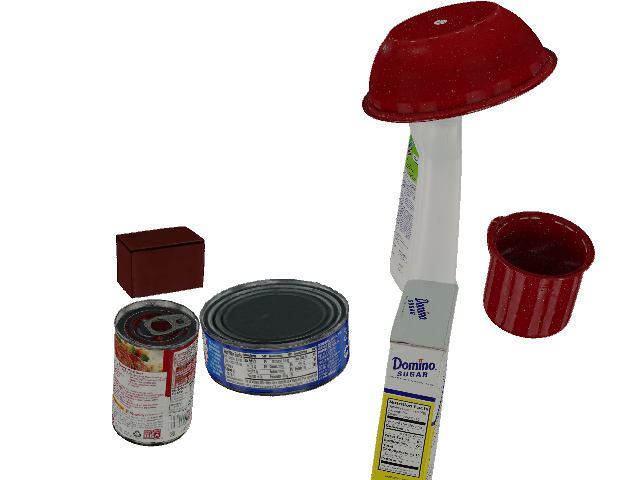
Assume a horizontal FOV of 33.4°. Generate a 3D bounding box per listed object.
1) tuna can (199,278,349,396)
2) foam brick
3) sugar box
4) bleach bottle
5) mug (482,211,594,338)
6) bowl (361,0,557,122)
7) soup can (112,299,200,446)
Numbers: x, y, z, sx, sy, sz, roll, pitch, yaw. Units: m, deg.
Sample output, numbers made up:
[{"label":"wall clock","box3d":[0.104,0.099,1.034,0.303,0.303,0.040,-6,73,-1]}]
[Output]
[{"label":"tuna can","box3d":[-0.025,0.055,0.614,0.086,0.034,0.086,-3,22,1]},{"label":"foam brick","box3d":[-0.161,0.020,1.073,0.078,0.051,0.053,-8,21,-25]},{"label":"sugar box","box3d":[0.067,0.126,0.794,0.048,0.176,0.093,7,28,9]},{"label":"bleach bottle","box3d":[0.127,-0.065,1.211,0.068,0.251,0.102,-2,24,-13]},{"label":"mug","box3d":[0.186,0.026,0.968,0.093,0.081,0.117,-17,44,-23]},{"label":"bowl","box3d":[0.105,-0.152,0.861,0.162,0.055,0.162,-15,24,6]},{"label":"soup can","box3d":[-0.136,0.109,0.876,0.068,0.102,0.068,6,29,-4]}]
